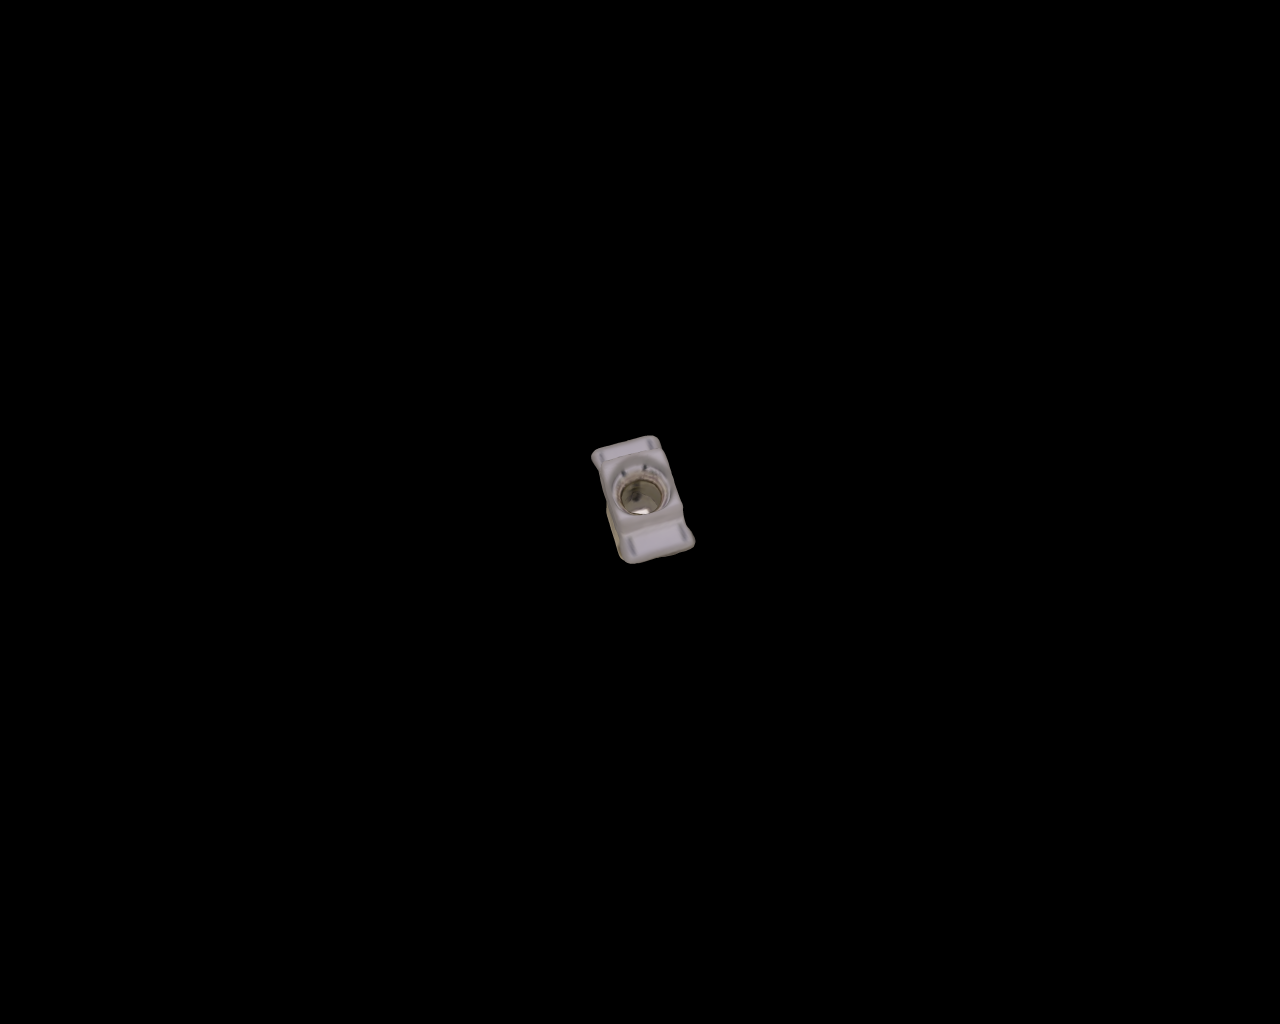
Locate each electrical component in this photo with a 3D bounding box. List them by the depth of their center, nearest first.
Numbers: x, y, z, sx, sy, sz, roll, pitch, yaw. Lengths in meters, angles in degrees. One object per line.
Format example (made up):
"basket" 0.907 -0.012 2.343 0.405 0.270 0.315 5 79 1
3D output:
"electrical component" 0.001 -0.003 0.650 0.042 0.081 0.063 -13 -28 -7
